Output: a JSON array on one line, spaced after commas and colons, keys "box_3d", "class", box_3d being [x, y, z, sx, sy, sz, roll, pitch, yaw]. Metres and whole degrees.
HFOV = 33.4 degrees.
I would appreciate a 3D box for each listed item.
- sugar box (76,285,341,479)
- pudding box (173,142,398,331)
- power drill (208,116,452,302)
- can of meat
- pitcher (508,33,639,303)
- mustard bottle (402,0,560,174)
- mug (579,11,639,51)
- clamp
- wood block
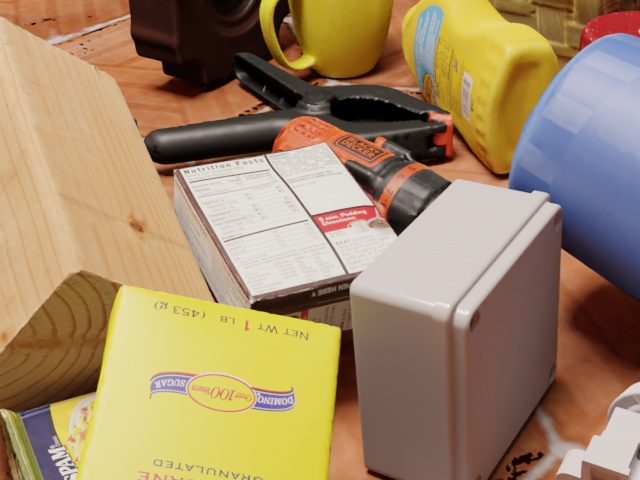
[{"box_3d": [-0.046, 0.107, 0.386, 0.093, 0.048, 0.176, 11, 53, -8], "class": "sugar box"}, {"box_3d": [-0.016, 0.000, 0.539, 0.089, 0.039, 0.114, -13, 41, -21], "class": "pudding box"}, {"box_3d": [-0.004, 0.001, 0.617, 0.187, 0.057, 0.185, -28, 42, -36], "class": "power drill"}, {"box_3d": [-0.083, 0.106, 0.457, 0.083, 0.057, 0.102, -15, 35, -22], "class": "can of meat"}, {"box_3d": [0.218, -0.001, 0.494, 0.243, 0.149, 0.145, 35, 84, 29], "class": "pitcher"}, {"box_3d": [0.105, -0.130, 0.774, 0.058, 0.096, 0.192, -12, 33, -14], "class": "mustard bottle"}, {"box_3d": [0.210, -0.104, 0.736, 0.117, 0.081, 0.093, -22, 37, -27], "class": "mug"}, {"box_3d": [-0.011, -0.083, 0.765, 0.210, 0.036, 0.164, 14, 37, 24], "class": "clamp"}, {"box_3d": [-0.138, -0.012, 0.546, 0.090, 0.090, 0.206, 26, 25, -43], "class": "wood block"}]
